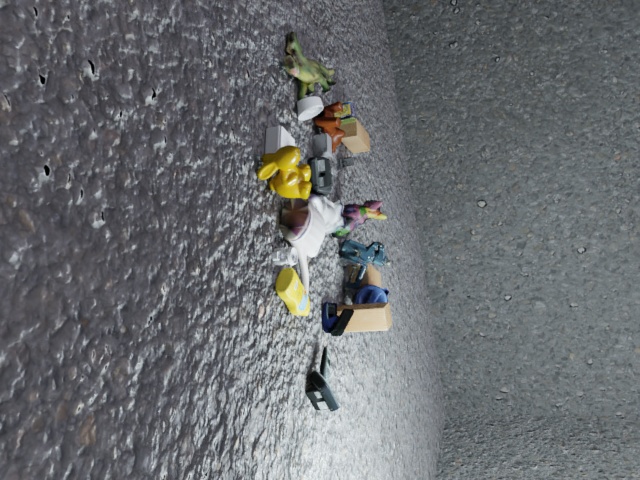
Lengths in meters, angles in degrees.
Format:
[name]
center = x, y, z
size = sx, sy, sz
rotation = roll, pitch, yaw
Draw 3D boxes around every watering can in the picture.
[watering can]
center = -0.052, 0.001, 1.689
size = 0.221, 0.104, 0.353
rotation = 44, 51, -58

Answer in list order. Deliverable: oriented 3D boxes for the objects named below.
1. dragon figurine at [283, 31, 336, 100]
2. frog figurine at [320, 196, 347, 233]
[dragon figurine]
center = -0.045, -0.674, 1.943
size = 0.239, 0.121, 0.419
rotation = 63, 26, -25
[frog figurine]
center = 0.006, -0.096, 1.909
size = 0.159, 0.122, 0.138
rotation = 5, 86, -32
